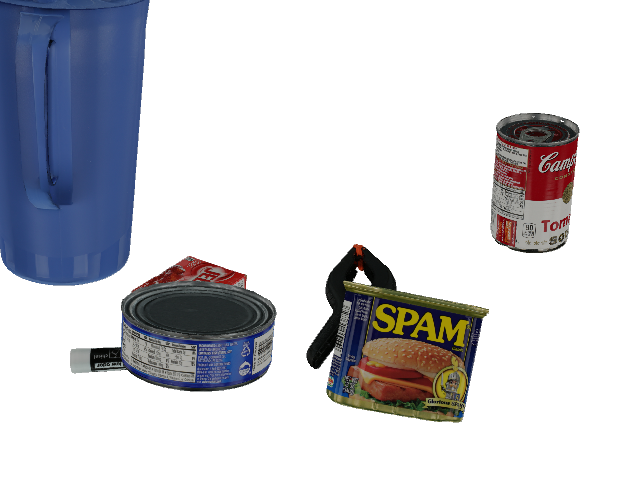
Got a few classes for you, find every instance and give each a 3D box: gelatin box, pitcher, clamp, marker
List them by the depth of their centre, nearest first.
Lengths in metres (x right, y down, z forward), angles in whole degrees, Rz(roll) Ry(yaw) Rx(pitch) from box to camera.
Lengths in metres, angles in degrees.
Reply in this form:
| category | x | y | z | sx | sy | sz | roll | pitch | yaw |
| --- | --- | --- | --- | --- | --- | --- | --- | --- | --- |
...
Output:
| category | x | y | z | sx | sy | sz | roll | pitch | yaw |
| --- | --- | --- | --- | --- | --- | --- | --- | --- | --- |
| marker | -0.130 | 0.089 | 0.821 | 0.121 | 0.020 | 0.020 | -3 | 0 | -3 |
| pitcher | -0.209 | -0.086 | 0.858 | 0.145 | 0.243 | 0.148 | 25 | 31 | 37 |
| gelatin box | -0.124 | 0.051 | 1.024 | 0.073 | 0.030 | 0.089 | 17 | 32 | 30 |
| clamp | 0.055 | 0.074 | 1.172 | 0.120 | 0.171 | 0.039 | 7 | -42 | 5 |

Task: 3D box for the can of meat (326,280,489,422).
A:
| category | x | y | z | sx | sy | sz | roll | pitch | yaw |
| --- | --- | --- | --- | --- | --- | --- | --- | --- | --- |
| can of meat | 0.059 | 0.079 | 0.752 | 0.102 | 0.084 | 0.057 | 12 | -1 | -13 |

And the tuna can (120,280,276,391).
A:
| category | x | y | z | sx | sy | sz | roll | pitch | yaw |
| --- | --- | --- | --- | --- | --- | --- | --- | --- | --- |
| tuna can | -0.068 | 0.052 | 0.595 | 0.086 | 0.034 | 0.086 | 5 | 16 | -2 |

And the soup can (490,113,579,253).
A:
| category | x | y | z | sx | sy | sz | roll | pitch | yaw |
| --- | --- | --- | --- | --- | --- | --- | --- | --- | --- |
| soup can | 0.180 | -0.049 | 0.906 | 0.068 | 0.102 | 0.068 | -1 | 27 | 0 |
